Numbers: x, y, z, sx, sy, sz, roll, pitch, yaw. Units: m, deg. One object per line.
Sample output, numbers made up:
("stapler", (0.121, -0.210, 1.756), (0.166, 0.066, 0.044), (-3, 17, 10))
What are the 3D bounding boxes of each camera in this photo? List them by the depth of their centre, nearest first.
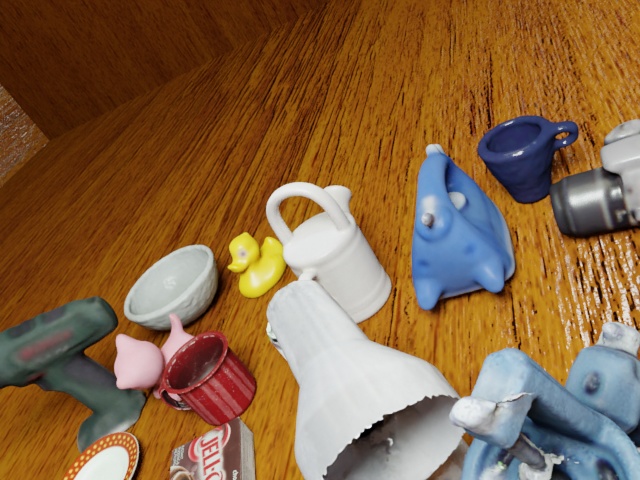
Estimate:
("camera", (0.321, -0.066, 0.617), (0.136, 0.101, 0.143), (-14, 35, 28))

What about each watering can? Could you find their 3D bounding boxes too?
("watering can", (0.005, 0.003, 0.716), (0.101, 0.194, 0.172), (-25, 31, 13))

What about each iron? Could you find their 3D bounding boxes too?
("iron", (0.153, -0.043, 0.697), (0.118, 0.142, 0.258), (-18, 33, 23))

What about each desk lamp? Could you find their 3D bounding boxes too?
("desk lamp", (0.039, 0.139, 0.469), (0.118, 0.214, 0.202), (-35, 31, -4))

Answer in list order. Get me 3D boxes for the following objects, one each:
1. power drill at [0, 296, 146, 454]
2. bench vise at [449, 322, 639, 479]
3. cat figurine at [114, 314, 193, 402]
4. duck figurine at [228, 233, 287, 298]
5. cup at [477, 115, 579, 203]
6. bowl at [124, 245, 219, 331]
("power drill", (-0.346, 0.189, 0.756), (0.230, 0.209, 0.075), (-38, 31, -10))
("bench vise", (0.150, 0.124, 0.383), (0.121, 0.220, 0.207), (-9, 38, 34))
("cat figurine", (-0.221, 0.159, 0.774), (0.067, 0.118, 0.128), (2, 45, 44))
("duck figurine", (-0.103, 0.026, 0.888), (0.077, 0.086, 0.105), (-2, 42, 41))
("cup", (0.268, -0.098, 0.718), (0.117, 0.095, 0.092), (-14, 35, 29))
("bowl", (-0.225, 0.089, 0.922), (0.167, 0.075, 0.167), (-23, 32, 16))
